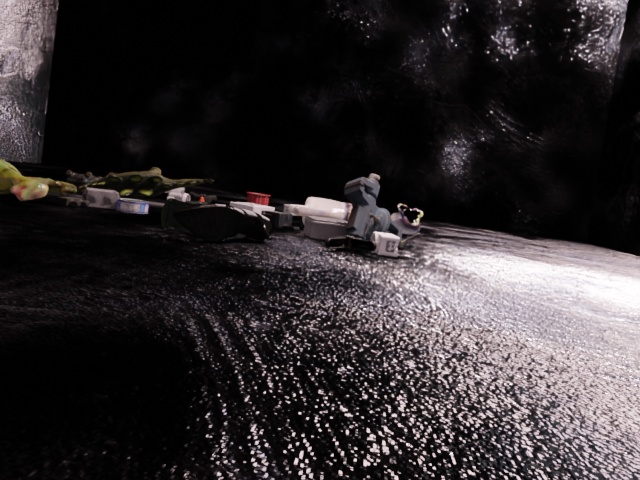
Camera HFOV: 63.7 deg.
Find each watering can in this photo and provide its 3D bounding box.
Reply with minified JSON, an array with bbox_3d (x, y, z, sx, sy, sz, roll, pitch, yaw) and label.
[{"bbox_3d":[0.005,-0.086,1.714,0.224,0.103,0.349,9,5,-3],"label":"watering can"}]

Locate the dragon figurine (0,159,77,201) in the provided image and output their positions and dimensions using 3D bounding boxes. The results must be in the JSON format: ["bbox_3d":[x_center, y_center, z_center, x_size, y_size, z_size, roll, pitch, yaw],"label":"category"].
[{"bbox_3d":[-0.783,-0.151,1.377,0.242,0.122,0.413,15,5,-22],"label":"dragon figurine"}]

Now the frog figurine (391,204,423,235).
[{"bbox_3d":[0.327,-0.060,2.054,0.138,0.125,0.156,-3,-27,-25],"label":"frog figurine"}]
